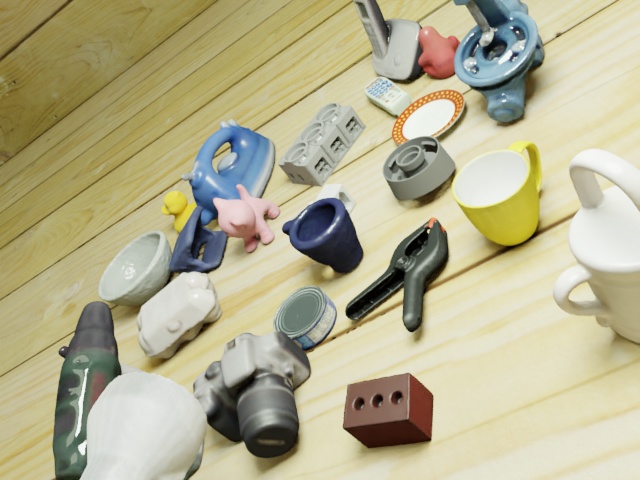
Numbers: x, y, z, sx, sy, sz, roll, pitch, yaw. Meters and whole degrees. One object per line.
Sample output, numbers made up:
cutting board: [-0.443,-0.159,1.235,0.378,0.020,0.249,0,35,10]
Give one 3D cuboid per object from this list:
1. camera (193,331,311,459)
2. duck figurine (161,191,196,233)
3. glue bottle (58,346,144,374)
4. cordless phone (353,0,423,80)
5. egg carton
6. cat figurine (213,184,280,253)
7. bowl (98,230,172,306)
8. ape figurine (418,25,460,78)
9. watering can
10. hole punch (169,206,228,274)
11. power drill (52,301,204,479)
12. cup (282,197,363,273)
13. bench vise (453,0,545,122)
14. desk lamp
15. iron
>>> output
camera: [-0.085,0.191,0.687,0.143,0.101,0.136,-35,35,10]
duck figurine: [-0.278,-0.067,1.178,0.104,0.086,0.077,-22,39,26]
glue bottle: [-0.307,0.203,0.827,0.037,0.174,0.078,13,61,50]
cordless phone: [0.122,-0.392,1.057,0.094,0.186,0.147,-45,34,-6]
egg carton: [-0.233,0.123,0.937,0.150,0.070,0.107,-39,34,3]
cat figurine: [-0.132,-0.044,0.980,0.067,0.118,0.127,-24,38,24]
bowl: [-0.339,0.067,1.100,0.167,0.075,0.167,-26,37,22]
ape figurine: [0.203,-0.333,0.996,0.077,0.092,0.076,-24,38,24]
watering can: [0.268,-0.009,0.479,0.173,0.195,0.100,-51,35,-13]
hole punch: [-0.236,0.008,1.049,0.101,0.091,0.108,-24,38,24]
power drill: [-0.240,0.213,0.720,0.075,0.209,0.229,-29,36,18]
cup: [0.007,0.003,0.811,0.117,0.095,0.092,-3,49,43]
bench vise: [0.236,-0.303,0.815,0.121,0.220,0.207,-22,38,26]
desk lamp: [-0.157,0.267,0.573,0.117,0.214,0.203,-27,37,21]
iron: [-0.179,-0.157,1.132,0.118,0.142,0.258,-13,43,36]
